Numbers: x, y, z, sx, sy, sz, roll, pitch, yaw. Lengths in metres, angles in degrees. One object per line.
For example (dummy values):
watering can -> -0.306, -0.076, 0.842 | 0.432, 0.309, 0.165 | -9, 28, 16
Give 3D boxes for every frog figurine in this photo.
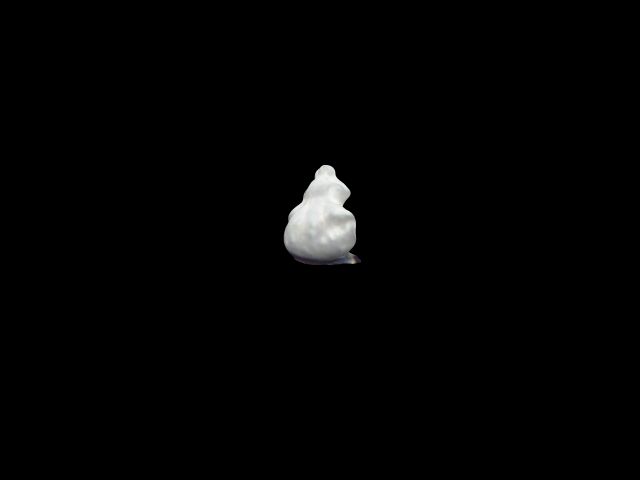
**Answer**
frog figurine -> 0.003, -0.043, 0.850 | 0.123, 0.158, 0.138 | -6, 12, -32
